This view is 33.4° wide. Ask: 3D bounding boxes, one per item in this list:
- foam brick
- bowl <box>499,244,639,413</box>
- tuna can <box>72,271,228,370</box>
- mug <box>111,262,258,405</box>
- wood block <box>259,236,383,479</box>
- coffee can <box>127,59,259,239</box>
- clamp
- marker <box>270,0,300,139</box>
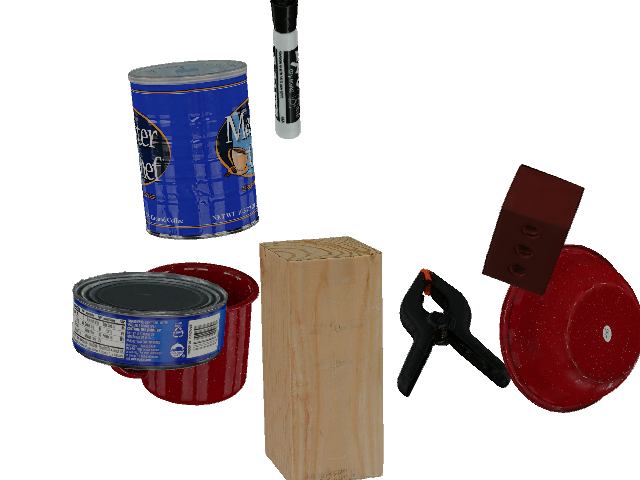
[{"bbox_3d":[0.162,-0.007,0.817,0.053,0.078,0.051,21,49,13],"label":"foam brick"},{"bbox_3d":[0.248,0.084,0.998,0.161,0.162,0.055,0,1,-27],"label":"bowl"},{"bbox_3d":[-0.095,0.044,0.598,0.086,0.034,0.086,5,12,-1],"label":"tuna can"},{"bbox_3d":[-0.105,0.073,0.801,0.117,0.081,0.093,-9,24,-31],"label":"mug"},{"bbox_3d":[0.001,0.107,0.971,0.090,0.206,0.091,-4,11,-18],"label":"wood block"},{"bbox_3d":[-0.110,-0.082,0.938,0.103,0.140,0.103,-3,16,1],"label":"coffee can"},{"bbox_3d":[0.141,0.101,1.167,0.120,0.171,0.039,6,-44,-5],"label":"clamp"},{"bbox_3d":[-0.024,-0.124,0.759,0.020,0.020,0.121,0,-45,0],"label":"marker"}]
